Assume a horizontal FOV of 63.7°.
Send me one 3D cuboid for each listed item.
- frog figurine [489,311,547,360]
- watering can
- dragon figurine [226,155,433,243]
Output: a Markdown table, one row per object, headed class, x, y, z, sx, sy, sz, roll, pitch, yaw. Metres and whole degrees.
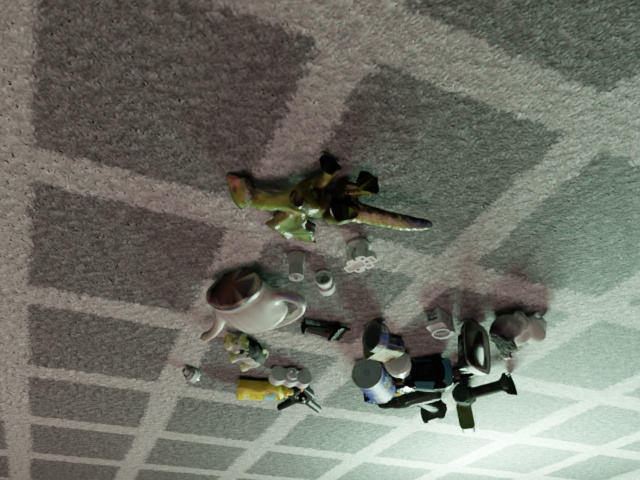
| class | x | y | z | sx | sy | sz | roll | pitch | yaw |
| --- | --- | --- | --- | --- | --- | --- | --- | --- | --- |
| frog figurine | 0.558 | 0.248 | 1.439 | 0.161 | 0.124 | 0.134 | -33 | 134 | -18 |
| watering can | -0.210 | 0.180 | 1.312 | 0.346 | 0.106 | 0.220 | -18 | 137 | 19 |
| dragon figurine | 0.003 | -0.053 | 1.062 | 0.408 | 0.124 | 0.239 | 22 | 153 | -23 |
